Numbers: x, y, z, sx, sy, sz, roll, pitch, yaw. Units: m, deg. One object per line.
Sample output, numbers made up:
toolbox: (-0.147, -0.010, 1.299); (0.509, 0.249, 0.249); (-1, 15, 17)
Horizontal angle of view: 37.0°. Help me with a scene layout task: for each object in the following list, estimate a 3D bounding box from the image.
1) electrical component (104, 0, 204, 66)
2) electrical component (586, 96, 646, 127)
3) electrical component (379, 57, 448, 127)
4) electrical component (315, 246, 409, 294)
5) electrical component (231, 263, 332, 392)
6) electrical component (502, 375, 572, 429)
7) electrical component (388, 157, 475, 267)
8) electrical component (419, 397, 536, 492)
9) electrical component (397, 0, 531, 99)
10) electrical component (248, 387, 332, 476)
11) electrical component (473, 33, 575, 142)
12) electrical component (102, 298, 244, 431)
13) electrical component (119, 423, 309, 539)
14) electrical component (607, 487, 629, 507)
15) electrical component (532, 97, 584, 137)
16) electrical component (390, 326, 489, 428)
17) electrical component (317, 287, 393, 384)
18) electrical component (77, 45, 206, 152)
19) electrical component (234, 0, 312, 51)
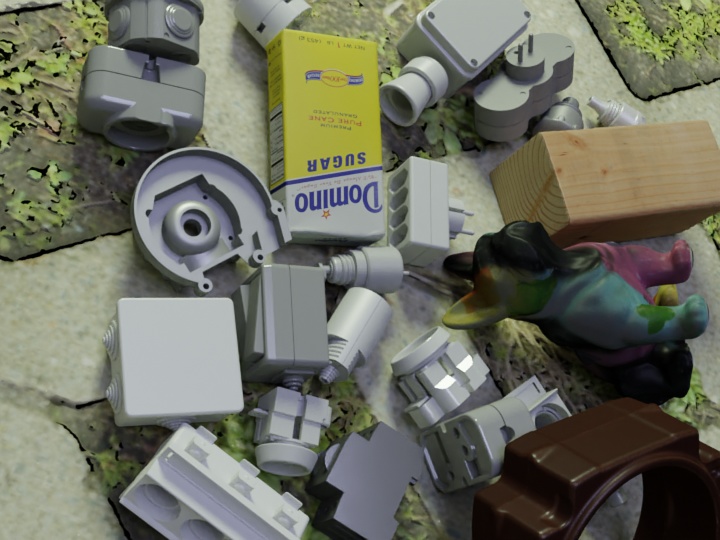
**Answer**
electrical component: (-0.168, -0.195, 0.876); (0.080, 0.080, 0.051); (5, 74, -24)
electrical component: (0.258, -0.157, 1.094); (0.061, 0.035, 0.035); (31, 60, -9)
electrical component: (0.049, -0.165, 0.989); (0.045, 0.045, 0.055); (47, 58, -3)
electrical component: (0.000, 0.000, 0.903); (0.078, 0.040, 0.040); (0, 71, -26)
electrical component: (-0.063, 0.049, 0.841); (0.061, 0.062, 0.096); (5, 69, -24)
electrical component: (0.149, 0.136, 0.909); (0.042, 0.064, 0.081); (-30, 85, -30)
electrical component: (0.068, -0.048, 0.951); (0.076, 0.047, 0.083); (10, 67, -22)
electrical component: (0.099, 0.139, 0.865); (0.059, 0.095, 0.053); (-15, 78, -30)
electrical component: (0.101, -0.229, 1.032); (0.078, 0.057, 0.113); (47, 58, -3)
electrical component: (-0.055, 0.125, 0.824); (0.066, 0.048, 0.055); (18, 61, -23)
electrical component: (0.158, -0.189, 1.026); (0.052, 0.073, 0.138); (25, 53, 28)
electrical component: (-0.140, 0.070, 0.803); (0.100, 0.048, 0.099); (1, 70, -26)
electrical component: (-0.101, 0.171, 0.773); (0.121, 0.078, 0.063); (39, 37, -7)
electrical component: (0.210, 0.176, 0.936); (0.043, 0.043, 0.062); (-29, 86, -32)
electrical component: (0.199, -0.144, 1.055); (0.048, 0.048, 0.062); (35, 53, -10)
electrical component: (0.062, 0.084, 0.892); (0.078, 0.058, 0.057); (-38, 93, -32)
electrical component: (-0.010, 0.058, 0.874); (0.043, 0.043, 0.081); (37, 59, -9)
electrical component: (-0.175, -0.134, 0.862); (0.095, 0.054, 0.059); (10, 67, -23)
electrical component: (-0.078, -0.226, 0.947); (0.047, 0.055, 0.055); (44, 58, 0)
